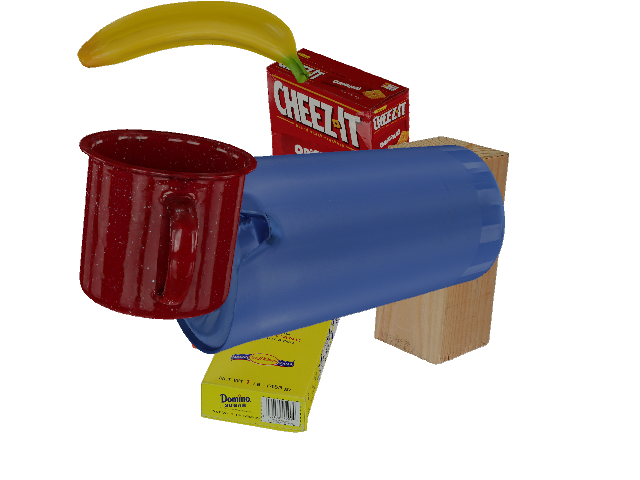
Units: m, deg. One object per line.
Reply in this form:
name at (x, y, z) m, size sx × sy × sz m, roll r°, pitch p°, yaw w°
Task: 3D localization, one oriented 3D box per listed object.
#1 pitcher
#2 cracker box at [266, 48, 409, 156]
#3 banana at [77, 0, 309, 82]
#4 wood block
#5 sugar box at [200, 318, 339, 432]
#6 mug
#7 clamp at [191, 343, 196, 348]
pitcher at (0.006, -0.003, 0.788) m, size 0.242 × 0.145 × 0.149 m, roll -9°, pitch 35°, yaw -29°
cracker box at (0.020, -0.093, 1.233) m, size 0.164 × 0.214 × 0.072 m, roll 27°, pitch 46°, yaw 35°
banana at (-0.107, -0.176, 0.918) m, size 0.198 × 0.069 × 0.037 m, roll 3°, pitch -33°, yaw -1°
wood block at (0.122, 0.008, 1.086) m, size 0.090 × 0.206 × 0.090 m, roll -14°, pitch 25°, yaw -43°
sugar box at (-0.041, 0.097, 0.968) m, size 0.093 × 0.048 × 0.176 m, roll 8°, pitch 34°, yaw 7°
mug at (-0.081, -0.005, 0.560) m, size 0.093 × 0.081 × 0.117 m, roll 2°, pitch 18°, yaw -20°
clamp at (-0.102, 0.061, 1.253) m, size 0.120 × 0.039 × 0.171 m, roll -5°, pitch 37°, yaw 17°
